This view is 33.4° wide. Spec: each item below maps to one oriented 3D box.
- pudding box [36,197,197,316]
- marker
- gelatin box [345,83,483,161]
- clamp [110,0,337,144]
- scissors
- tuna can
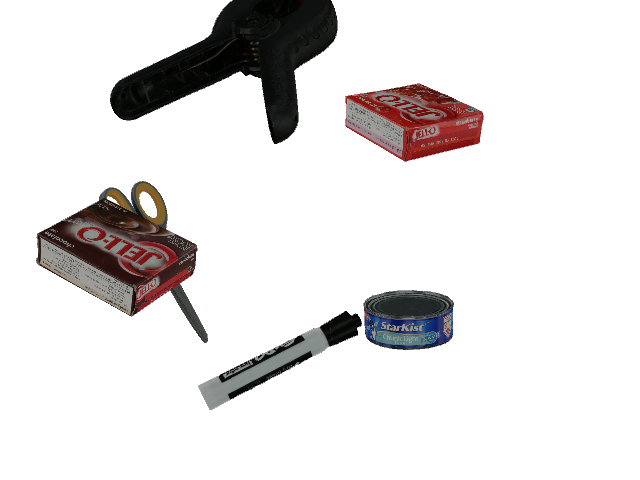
[{"bbox_3d":[-0.181,0.013,0.949,0.114,0.039,0.089,24,33,21],"label":"pudding box"},{"bbox_3d":[-0.026,0.081,0.736,0.121,0.020,0.020,-26,5,-10],"label":"marker"},{"bbox_3d":[0.073,-0.096,0.842,0.073,0.030,0.089,-14,29,-27],"label":"gelatin box"},{"bbox_3d":[-0.033,-0.114,0.650,0.120,0.039,0.171,23,52,26],"label":"clamp"},{"bbox_3d":[-0.173,0.014,1.210,0.016,0.201,0.096,-27,18,37],"label":"scissors"},{"bbox_3d":[0.084,0.075,1.017,0.086,0.034,0.086,-2,14,0],"label":"tuna can"}]
